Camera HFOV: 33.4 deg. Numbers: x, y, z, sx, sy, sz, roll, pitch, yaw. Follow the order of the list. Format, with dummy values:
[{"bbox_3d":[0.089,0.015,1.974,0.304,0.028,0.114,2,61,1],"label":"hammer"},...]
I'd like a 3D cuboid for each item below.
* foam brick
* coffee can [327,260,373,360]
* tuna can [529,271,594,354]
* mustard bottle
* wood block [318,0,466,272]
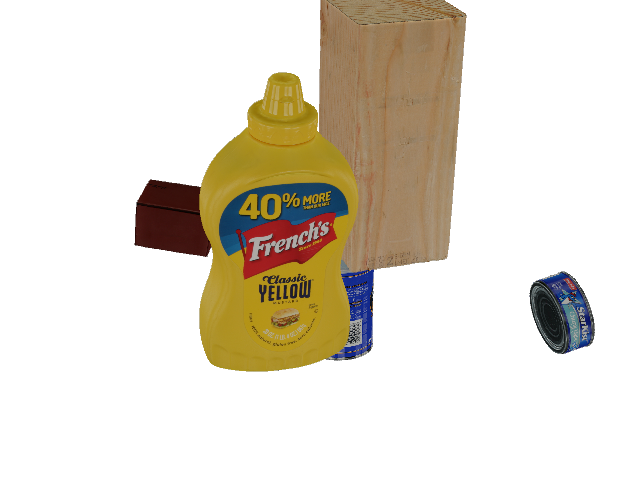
[{"bbox_3d":[-0.144,-0.023,1.083,0.078,0.051,0.053,9,31,3],"label":"foam brick"},{"bbox_3d":[0.025,0.084,1.514,0.103,0.140,0.103,0,22,0],"label":"coffee can"},{"bbox_3d":[0.261,0.079,1.159,0.033,0.086,0.086,-17,3,-11],"label":"tuna can"},{"bbox_3d":[-0.025,-0.011,0.653,0.096,0.192,0.058,-5,32,-13],"label":"mustard bottle"},{"bbox_3d":[0.054,-0.090,0.863,0.090,0.206,0.091,-8,29,-16],"label":"wood block"}]
